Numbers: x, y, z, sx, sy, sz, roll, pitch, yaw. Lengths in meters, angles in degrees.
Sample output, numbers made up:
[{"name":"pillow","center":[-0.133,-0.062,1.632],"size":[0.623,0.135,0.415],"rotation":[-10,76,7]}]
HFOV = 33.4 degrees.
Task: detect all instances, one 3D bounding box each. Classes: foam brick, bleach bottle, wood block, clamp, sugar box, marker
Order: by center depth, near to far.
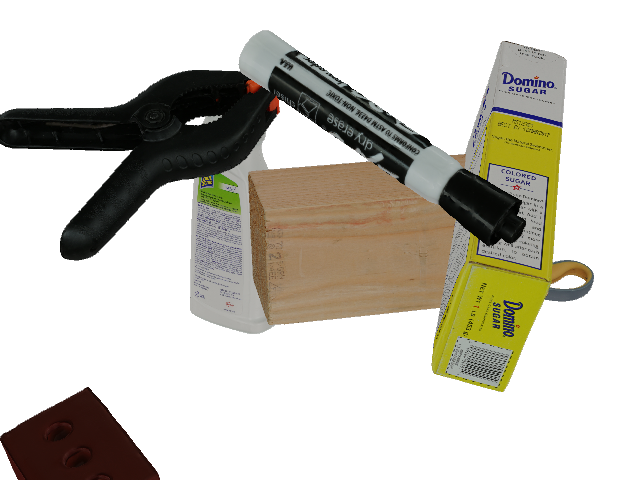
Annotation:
[{"name":"marker","center":[0.021,-0.036,0.375],"size":[0.121,0.020,0.020],"rotation":[37,15,21]},{"name":"foam brick","center":[-0.114,0.123,0.527],"size":[0.052,0.051,0.078],"rotation":[-28,42,-25]},{"name":"sugar box","center":[0.099,-0.017,0.575],"size":[0.048,0.176,0.093],"rotation":[15,-42,4]},{"name":"clamp","center":[-0.108,-0.065,0.638],"size":[0.171,0.120,0.039],"rotation":[-31,-27,-27]},{"name":"wood block","center":[0.055,-0.004,0.784],"size":[0.206,0.090,0.091],"rotation":[-5,22,-10]},{"name":"bleach bottle","center":[-0.086,-0.033,1.122],"size":[0.103,0.251,0.068],"rotation":[15,25,25]}]

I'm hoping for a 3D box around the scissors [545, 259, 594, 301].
[{"name":"scissors","center":[0.159,0.036,0.951],"size":[0.201,0.016,0.096],"rotation":[-9,37,-32]}]
